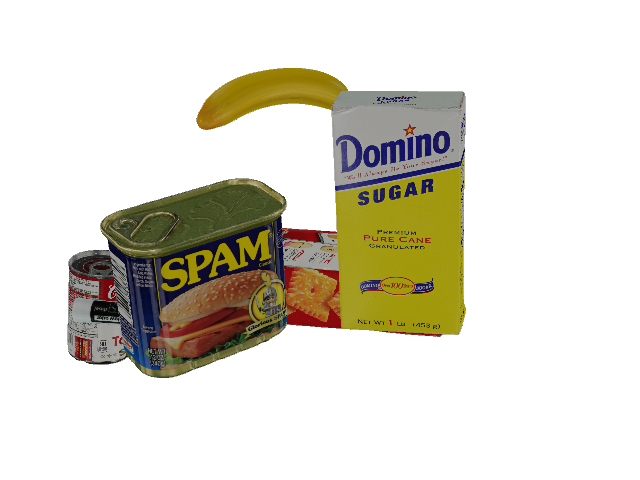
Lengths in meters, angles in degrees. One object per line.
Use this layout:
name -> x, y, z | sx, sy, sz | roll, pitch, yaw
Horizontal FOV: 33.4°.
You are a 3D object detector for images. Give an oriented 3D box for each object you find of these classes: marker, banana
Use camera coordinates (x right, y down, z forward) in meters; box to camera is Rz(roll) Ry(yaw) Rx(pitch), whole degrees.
marker -> -0.131, 0.058, 0.820 | 0.121, 0.020, 0.020 | 4, 1, 10
banana -> -0.044, -0.149, 1.104 | 0.197, 0.037, 0.070 | -7, 48, -29

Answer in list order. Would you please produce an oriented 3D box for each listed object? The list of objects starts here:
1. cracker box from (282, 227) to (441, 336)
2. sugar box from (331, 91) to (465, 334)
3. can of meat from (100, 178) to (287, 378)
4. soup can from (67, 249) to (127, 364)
cracker box -> 0.028, 0.042, 1.144 | 0.214, 0.072, 0.164 | 5, 15, 7
sugar box -> 0.058, -0.019, 0.779 | 0.093, 0.176, 0.048 | 1, 25, 12
can of meat -> -0.068, 0.021, 0.611 | 0.101, 0.084, 0.058 | -18, 31, -28
soup can -> -0.228, 0.069, 1.108 | 0.068, 0.102, 0.068 | 5, 21, -2
